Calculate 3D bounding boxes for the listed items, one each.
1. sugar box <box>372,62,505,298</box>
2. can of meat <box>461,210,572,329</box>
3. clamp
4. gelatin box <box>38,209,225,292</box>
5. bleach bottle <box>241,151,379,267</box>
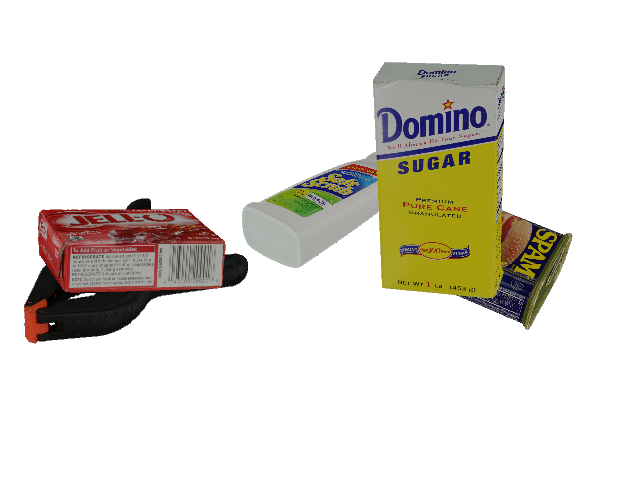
[{"bbox_3d":[0.091,-0.044,0.808,0.093,0.176,0.048,4,31,17],"label":"sugar box"},{"bbox_3d":[0.171,0.021,0.975,0.084,0.057,0.102,23,46,18],"label":"can of meat"},{"bbox_3d":[-0.152,0.021,0.791,0.171,0.039,0.120,-21,38,-38],"label":"clamp"},{"bbox_3d":[-0.105,0.003,0.587,0.089,0.030,0.073,0,15,-23],"label":"gelatin box"},{"bbox_3d":[0.023,-0.056,1.348,0.103,0.068,0.250,26,43,35],"label":"bleach bottle"}]
